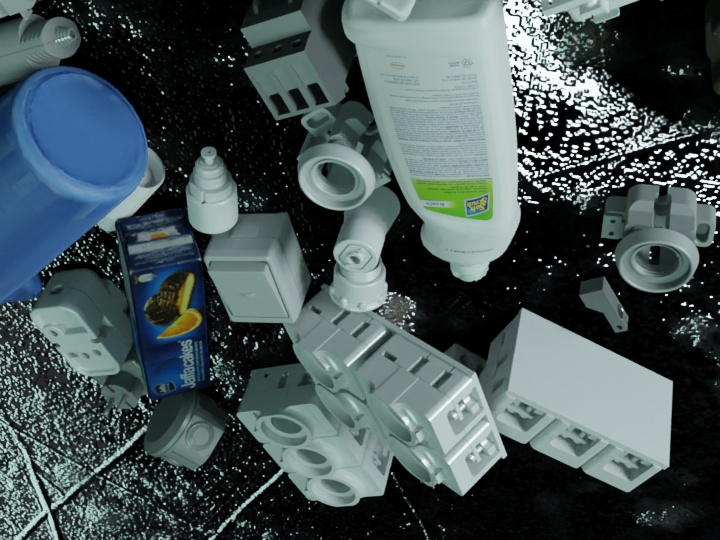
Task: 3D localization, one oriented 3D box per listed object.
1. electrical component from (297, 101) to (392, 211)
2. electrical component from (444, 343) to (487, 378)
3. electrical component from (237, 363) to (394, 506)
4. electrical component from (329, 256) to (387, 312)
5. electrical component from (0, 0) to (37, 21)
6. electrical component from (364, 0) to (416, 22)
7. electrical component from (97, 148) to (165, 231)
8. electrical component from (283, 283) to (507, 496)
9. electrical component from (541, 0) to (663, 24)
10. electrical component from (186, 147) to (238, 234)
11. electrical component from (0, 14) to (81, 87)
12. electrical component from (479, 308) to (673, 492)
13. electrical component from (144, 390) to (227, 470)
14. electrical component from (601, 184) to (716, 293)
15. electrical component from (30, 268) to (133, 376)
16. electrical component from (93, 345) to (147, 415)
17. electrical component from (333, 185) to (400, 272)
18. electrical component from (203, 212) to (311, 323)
[{"bbox_3d":[-0.013,-0.081,0.784,0.058,0.057,0.078,-25,123,38],"label":"electrical component"},{"bbox_3d":[0.088,0.115,0.967,0.066,0.047,0.076,30,137,-14],"label":"electrical component"},{"bbox_3d":[-0.042,0.163,1.053,0.089,0.061,0.150,-11,131,28],"label":"electrical component"},{"bbox_3d":[0.000,0.000,0.878,0.048,0.048,0.062,11,132,7],"label":"electrical component"},{"bbox_3d":[-0.257,-0.201,0.748,0.055,0.048,0.066,-14,130,20],"label":"electrical component"},{"bbox_3d":[0.012,-0.206,0.612,0.100,0.099,0.048,29,150,-13],"label":"electrical component"},{"bbox_3d":[-0.197,-0.064,0.876,0.043,0.043,0.081,35,136,-19],"label":"electrical component"},{"bbox_3d":[0.023,0.099,0.892,0.186,0.060,0.105,29,153,44],"label":"electrical component"},{"bbox_3d":[0.163,-0.188,0.602,0.121,0.078,0.063,-15,151,31],"label":"electrical component"},{"bbox_3d":[-0.118,-0.064,0.851,0.040,0.040,0.078,11,138,7],"label":"electrical component"},{"bbox_3d":[-0.241,-0.163,0.784,0.081,0.043,0.043,-8,132,26],"label":"electrical component"},{"bbox_3d":[0.179,0.111,0.901,0.150,0.089,0.061,26,138,-9],"label":"electrical component"},{"bbox_3d":[-0.176,0.158,1.081,0.051,0.080,0.080,35,136,-26],"label":"electrical component"},{"bbox_3d":[0.213,-0.022,0.771,0.078,0.057,0.058,7,137,12],"label":"electrical component"},{"bbox_3d":[-0.253,0.046,1.001,0.054,0.059,0.095,-7,133,25],"label":"electrical component"},{"bbox_3d":[-0.227,0.109,1.047,0.066,0.076,0.047,-18,127,33],"label":"electrical component"},{"bbox_3d":[0.003,-0.030,0.827,0.044,0.065,0.044,10,138,9],"label":"electrical component"},{"bbox_3d":[-0.084,0.006,0.899,0.062,0.061,0.096,0,136,19],"label":"electrical component"}]
